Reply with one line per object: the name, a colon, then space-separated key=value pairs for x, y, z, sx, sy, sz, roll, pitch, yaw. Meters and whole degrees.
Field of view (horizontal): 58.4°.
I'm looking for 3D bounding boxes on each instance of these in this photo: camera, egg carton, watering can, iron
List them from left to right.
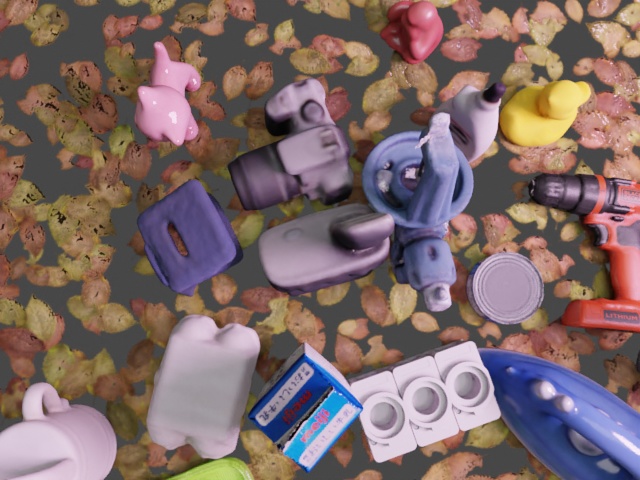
watering can: x=-0.278 y=0.235 z=0.566 sx=0.101 sy=0.194 sz=0.173 roll=-27 pitch=84 yaw=-5
egg carton: x=-0.131 y=0.163 z=0.644 sx=0.107 sy=0.069 sz=0.150 roll=13 pitch=82 yaw=-1
camera: x=-0.041 y=-0.101 z=0.667 sx=0.137 sy=0.101 sz=0.143 roll=-21 pitch=84 yaw=-5
iron: x=0.287 y=0.203 z=0.620 sx=0.258 sy=0.141 sz=0.119 roll=36 pitch=83 yaw=3

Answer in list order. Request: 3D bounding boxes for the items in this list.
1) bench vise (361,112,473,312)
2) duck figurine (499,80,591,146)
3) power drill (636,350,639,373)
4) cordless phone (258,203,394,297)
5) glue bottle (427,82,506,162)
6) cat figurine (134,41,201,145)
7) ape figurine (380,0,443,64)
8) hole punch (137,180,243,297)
bench vise: x=0.123 y=-0.037 z=0.606 sx=0.121 sy=0.219 sz=0.207 roll=-27 pitch=84 yaw=-5
duck figurine: x=0.276 y=-0.161 z=0.696 sx=0.104 sy=0.086 sz=0.077 roll=-22 pitch=84 yaw=-5
power drill: x=0.439 y=0.139 z=0.601 sx=0.229 sy=0.208 sz=0.076 roll=35 pitch=83 yaw=3
cordless phone: x=0.006 y=0.002 z=0.613 sx=0.147 sy=0.185 sz=0.094 roll=-20 pitch=83 yaw=-5
glue bottle: x=0.172 y=-0.140 z=0.645 sx=0.078 sy=0.173 sz=0.037 roll=41 pitch=83 yaw=4
cat figurine: x=-0.180 y=-0.163 z=0.661 sx=0.067 sy=0.117 sz=0.128 roll=-2 pitch=83 yaw=-2
ape figurine: x=0.118 y=-0.262 z=0.699 sx=0.076 sy=0.092 sz=0.078 roll=-4 pitch=83 yaw=-3
hole punch: x=-0.151 y=0.001 z=0.654 sx=0.101 sy=0.091 sz=0.108 roll=-29 pitch=84 yaw=-6
